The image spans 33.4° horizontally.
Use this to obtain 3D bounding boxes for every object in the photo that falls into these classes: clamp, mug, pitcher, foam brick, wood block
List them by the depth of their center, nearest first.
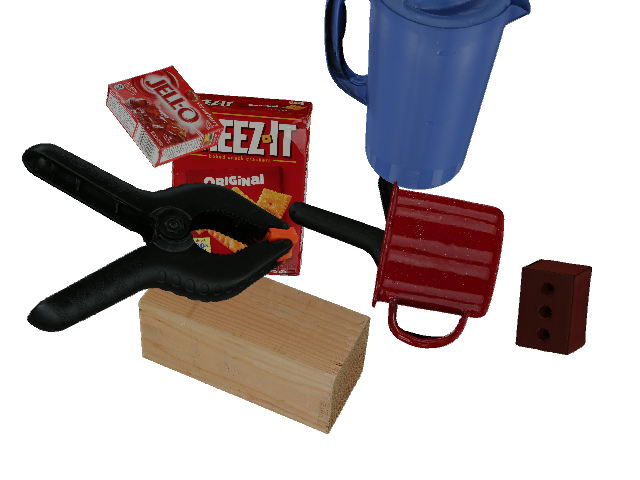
[{"bbox_3d":[-0.101,-0.009,0.648,0.171,0.120,0.039,-5,-21,-29],"label":"clamp"},{"bbox_3d":[0.083,0.021,0.763,0.081,0.117,0.093,10,-22,4],"label":"mug"},{"bbox_3d":[0.218,0.061,0.995,0.053,0.078,0.051,9,14,31],"label":"foam brick"},{"bbox_3d":[-0.065,0.096,1.050,0.206,0.090,0.090,20,47,15],"label":"wood block"},{"bbox_3d":[0.095,-0.167,1.057,0.144,0.149,0.243,-31,-31,-25],"label":"pitcher"},{"bbox_3d":[0.074,0.002,1.198,0.164,0.036,0.210,-16,51,-35],"label":"clamp"}]

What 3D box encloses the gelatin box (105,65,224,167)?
[{"bbox_3d":[-0.145,-0.117,0.989,0.073,0.089,0.030,-24,-25,-35],"label":"gelatin box"}]

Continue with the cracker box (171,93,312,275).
[{"bbox_3d":[-0.099,-0.066,1.319,0.164,0.214,0.072,4,22,0],"label":"cracker box"}]
